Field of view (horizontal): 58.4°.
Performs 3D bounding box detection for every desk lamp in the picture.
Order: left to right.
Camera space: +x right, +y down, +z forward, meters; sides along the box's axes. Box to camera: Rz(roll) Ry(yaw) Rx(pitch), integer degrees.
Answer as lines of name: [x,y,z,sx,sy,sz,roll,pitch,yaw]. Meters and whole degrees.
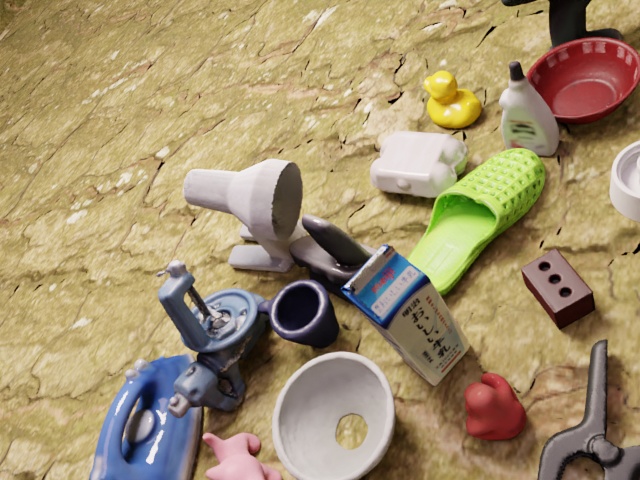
desk lamp: [-0.103,-0.038,0.902,0.202,0.214,0.118,1,59,31]

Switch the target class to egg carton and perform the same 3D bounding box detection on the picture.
egg carton: [0.154,-0.117,0.908,0.149,0.070,0.107,11,64,35]

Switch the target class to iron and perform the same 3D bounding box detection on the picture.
iron: [-0.256,0.263,0.826,0.118,0.142,0.258,-10,54,24]

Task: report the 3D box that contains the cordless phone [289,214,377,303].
cordless phone: [0.008,0.003,0.829,0.147,0.186,0.094,18,69,38]

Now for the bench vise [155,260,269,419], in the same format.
bench vise: [-0.159,0.138,0.805,0.121,0.220,0.207,-9,54,25]

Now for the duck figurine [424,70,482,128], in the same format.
duck figurine: [0.214,-0.240,0.950,0.077,0.086,0.104,-47,48,-7]

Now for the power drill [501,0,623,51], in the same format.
power drill: [0.392,-0.360,0.849,0.228,0.209,0.076,0,59,30]

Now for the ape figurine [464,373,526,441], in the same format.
ape figurine: [0.192,0.188,0.653,0.078,0.092,0.075,-48,48,-8]

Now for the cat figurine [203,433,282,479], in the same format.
cat figurine: [-0.108,0.295,0.733,0.067,0.118,0.127,-46,48,-6]

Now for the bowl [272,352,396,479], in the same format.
bowl: [0.027,0.233,0.728,0.167,0.075,0.167,-15,52,20]

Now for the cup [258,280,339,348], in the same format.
cup: [-0.024,0.116,0.827,0.117,0.095,0.092,-1,58,30]

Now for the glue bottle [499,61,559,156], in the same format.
glue bottle: [0.288,-0.186,0.810,0.077,0.174,0.037,10,64,35]
